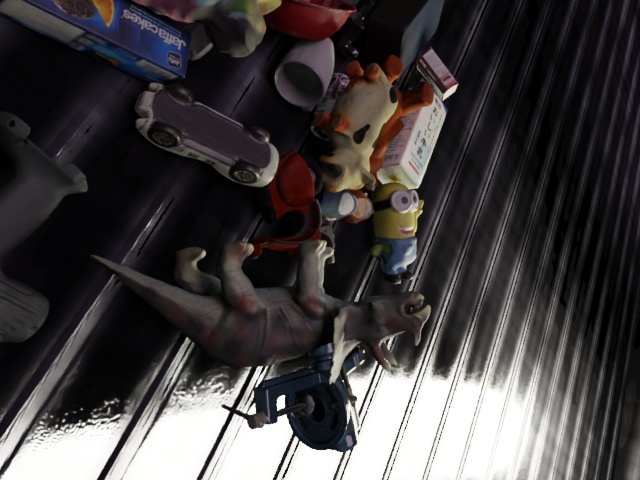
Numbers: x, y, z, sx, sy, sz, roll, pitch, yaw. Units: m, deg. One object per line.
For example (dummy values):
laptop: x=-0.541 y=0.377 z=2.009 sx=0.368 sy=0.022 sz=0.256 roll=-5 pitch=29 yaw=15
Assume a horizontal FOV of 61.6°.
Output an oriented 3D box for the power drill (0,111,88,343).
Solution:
power drill: x=-0.334 y=-0.020 z=0.500 sx=0.231 sy=0.086 sz=0.207 roll=45 pitch=54 yaw=-37

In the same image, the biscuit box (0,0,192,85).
biscuit box: x=-0.247 y=-0.244 z=0.609 sx=0.202 sy=0.059 sz=0.062 roll=17 pitch=77 yaw=-45

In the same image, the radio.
radio: x=0.159 y=-0.398 z=0.987 sx=0.229 sy=0.073 sz=0.131 roll=-55 pitch=164 yaw=-31

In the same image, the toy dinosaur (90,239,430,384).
toy dinosaur: x=-0.072 y=0.098 z=0.689 sx=0.405 sy=0.131 sz=0.192 roll=-2 pitch=81 yaw=-14

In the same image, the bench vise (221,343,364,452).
bench vise: x=-0.017 y=0.214 z=0.796 sx=0.240 sy=0.129 sz=0.223 roll=-1 pitch=86 yaw=-50

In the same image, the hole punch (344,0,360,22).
hole punch: x=0.029 y=-0.442 z=0.887 sx=0.116 sy=0.092 sz=0.142 roll=-46 pitch=112 yaw=-4

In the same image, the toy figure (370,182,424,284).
toy figure: x=0.134 y=-0.015 z=0.986 sx=0.082 sy=0.089 sz=0.180 roll=-18 pitch=111 yaw=-60

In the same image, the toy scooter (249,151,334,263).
toy scooter: x=-0.053 y=-0.036 z=0.796 sx=0.135 sy=0.075 sz=0.183 roll=-16 pitch=98 yaw=-33

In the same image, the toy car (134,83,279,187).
toy car: x=-0.144 y=-0.134 z=0.704 sx=0.201 sy=0.056 sz=0.073 roll=23 pitch=66 yaw=-30

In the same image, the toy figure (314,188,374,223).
toy figure: x=0.044 y=-0.059 z=0.911 sx=0.154 sy=0.058 sz=0.064 roll=10 pitch=125 yaw=-46

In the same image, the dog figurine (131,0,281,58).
dog figurine: x=-0.148 y=-0.316 z=0.634 sx=0.219 sy=0.108 sz=0.191 roll=5 pitch=61 yaw=-55

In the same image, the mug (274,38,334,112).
mug: x=-0.012 y=-0.264 z=0.846 sx=0.109 sy=0.081 sz=0.107 roll=72 pitch=33 yaw=-49

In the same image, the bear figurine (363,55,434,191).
bear figurine: x=0.100 y=-0.194 z=0.926 sx=0.120 sy=0.132 sz=0.196 roll=34 pitch=59 yaw=-23

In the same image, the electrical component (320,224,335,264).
electrical component: x=-0.002 y=-0.003 z=0.884 sx=0.063 sy=0.021 sz=0.094 roll=-18 pitch=101 yaw=-45

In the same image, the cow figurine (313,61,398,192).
cow figurine: x=0.056 y=-0.162 z=0.836 sx=0.127 sy=0.086 sz=0.195 roll=34 pitch=82 yaw=-38

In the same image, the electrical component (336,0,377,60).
electrical component: x=0.068 y=-0.363 z=0.939 sx=0.045 sy=0.078 sz=0.102 roll=37 pitch=55 yaw=-12
